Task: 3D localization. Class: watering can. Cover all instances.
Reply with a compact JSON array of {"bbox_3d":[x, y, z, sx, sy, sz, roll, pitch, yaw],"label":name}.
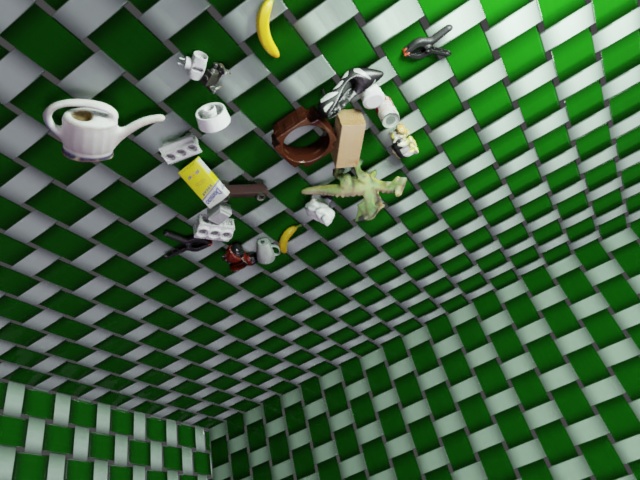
[{"bbox_3d":[-0.683,-0.342,1.633,0.347,0.106,0.219,3,139,-24],"label":"watering can"}]

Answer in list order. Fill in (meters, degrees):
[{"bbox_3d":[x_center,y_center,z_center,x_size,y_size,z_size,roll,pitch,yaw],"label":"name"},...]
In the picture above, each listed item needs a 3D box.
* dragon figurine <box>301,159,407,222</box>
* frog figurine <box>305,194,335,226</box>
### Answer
[{"bbox_3d":[0.144,-0.178,2.039,0.410,0.248,0.120,-22,146,4],"label":"dragon figurine"},{"bbox_3d":[0.006,-0.107,2.135,0.122,0.163,0.135,-29,140,19],"label":"frog figurine"}]
